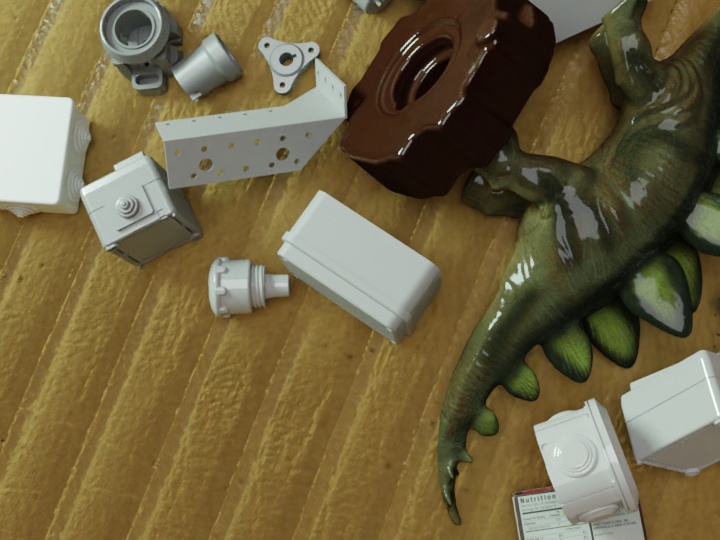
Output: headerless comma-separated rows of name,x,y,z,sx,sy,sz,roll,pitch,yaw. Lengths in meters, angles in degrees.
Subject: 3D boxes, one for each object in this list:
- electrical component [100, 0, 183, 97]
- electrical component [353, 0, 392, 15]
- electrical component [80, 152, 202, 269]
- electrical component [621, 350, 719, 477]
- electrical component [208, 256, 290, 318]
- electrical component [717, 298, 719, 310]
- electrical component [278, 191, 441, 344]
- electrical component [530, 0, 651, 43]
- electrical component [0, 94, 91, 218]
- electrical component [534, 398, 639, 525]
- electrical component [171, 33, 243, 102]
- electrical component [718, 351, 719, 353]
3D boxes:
electrical component,-0.179,-0.189,0.880,0.058,0.057,0.078,-5,79,6
electrical component,-0.001,-0.244,0.878,0.040,0.040,0.078,-43,78,-2
electrical component,-0.172,-0.048,0.834,0.062,0.096,0.061,-27,78,1
electrical component,0.232,0.102,0.760,0.062,0.096,0.061,17,50,-31
electrical component,-0.086,0.013,0.840,0.062,0.048,0.048,-1,79,-1
electrical component,0.299,0.021,0.789,0.055,0.055,0.047,37,82,11
electrical component,0.000,0.000,0.815,0.113,0.078,0.057,34,82,11
electrical component,0.147,-0.278,0.809,0.105,0.060,0.186,-24,119,1
electrical component,-0.273,-0.093,0.878,0.100,0.048,0.099,4,80,8
electrical component,0.156,0.133,0.737,0.051,0.080,0.080,-21,78,9
electrical component,-0.126,-0.164,0.879,0.046,0.040,0.040,-34,78,5
electrical component,0.288,0.072,0.788,0.046,0.040,0.040,35,85,6
